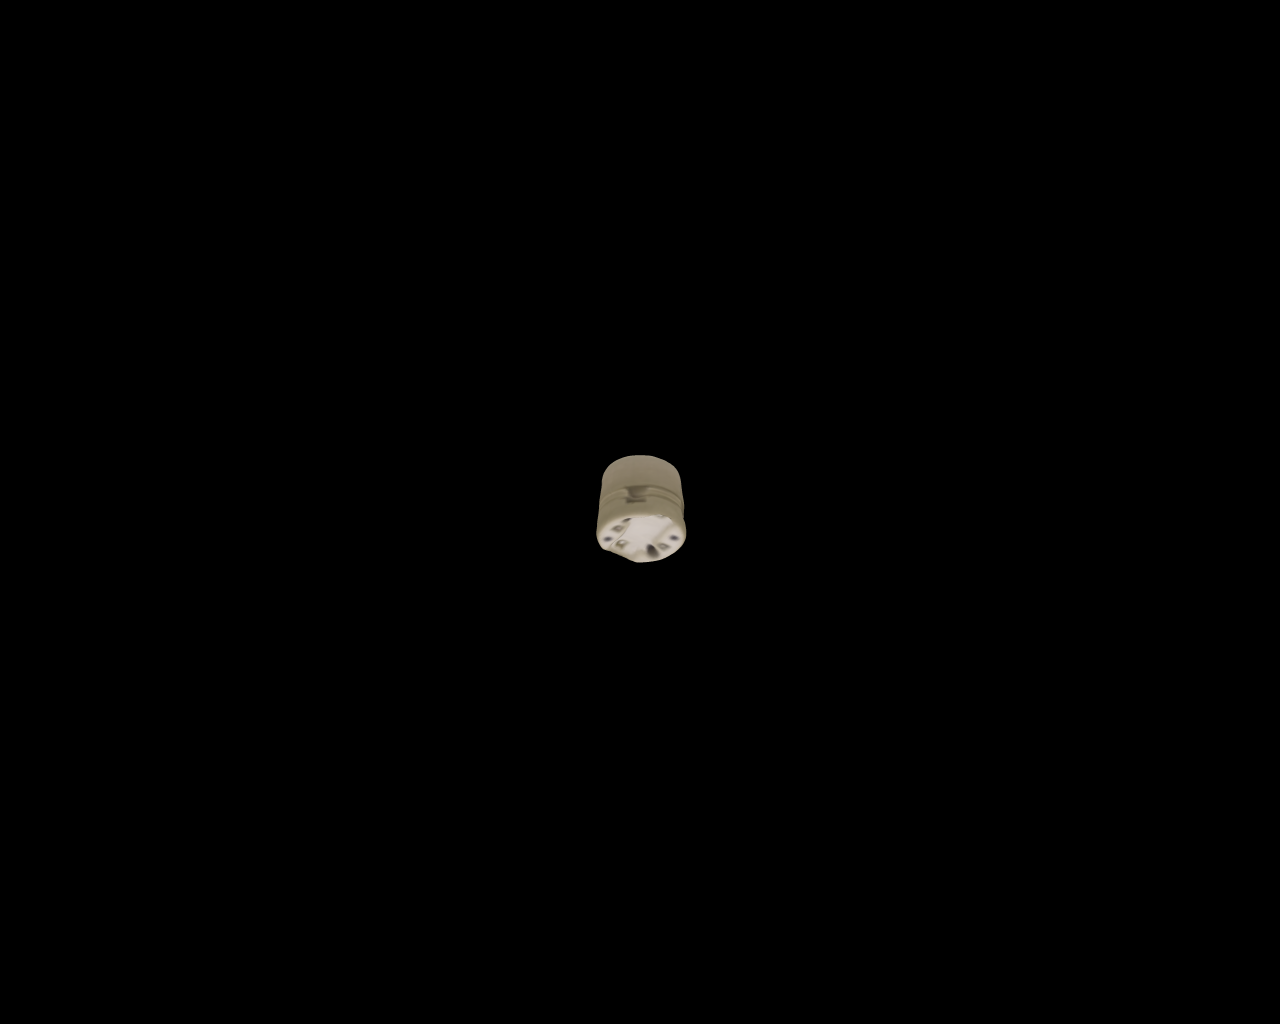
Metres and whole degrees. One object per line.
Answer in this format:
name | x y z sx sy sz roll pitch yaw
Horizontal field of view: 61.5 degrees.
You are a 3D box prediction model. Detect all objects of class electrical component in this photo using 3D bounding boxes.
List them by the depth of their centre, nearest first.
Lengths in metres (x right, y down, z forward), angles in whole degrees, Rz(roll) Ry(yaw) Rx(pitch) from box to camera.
electrical component | 0.001 -0.003 0.650 0.055 0.047 0.055 0 -36 0
